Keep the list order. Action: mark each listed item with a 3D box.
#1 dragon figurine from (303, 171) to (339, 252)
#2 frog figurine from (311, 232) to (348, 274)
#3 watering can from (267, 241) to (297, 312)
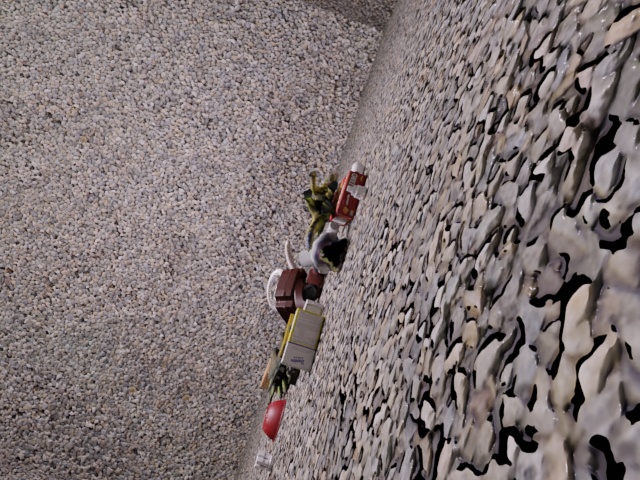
[{"bbox_3d":[0.006,-0.096,1.906,0.238,0.122,0.418,78,-155,-61],"label":"dragon figurine"},{"bbox_3d":[0.019,0.044,1.721,0.159,0.123,0.138,170,100,-74],"label":"frog figurine"},{"bbox_3d":[-0.117,0.190,2.262,0.105,0.225,0.341,-37,-30,-62],"label":"watering can"}]
